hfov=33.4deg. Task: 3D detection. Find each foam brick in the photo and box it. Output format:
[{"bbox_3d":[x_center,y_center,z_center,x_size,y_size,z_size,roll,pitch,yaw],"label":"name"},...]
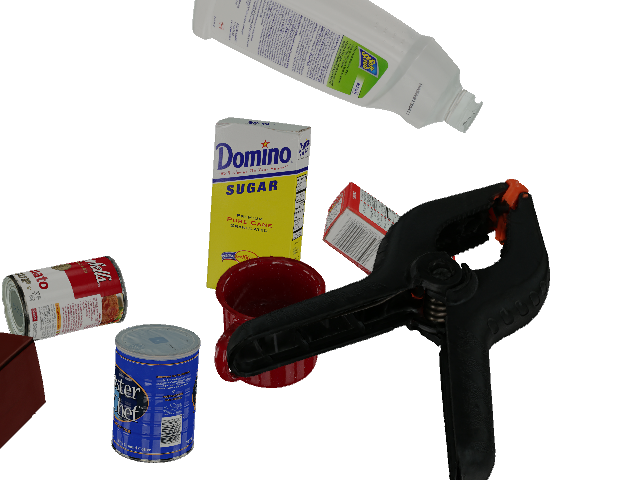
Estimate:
[{"bbox_3d":[-0.222,0.100,0.682,0.053,0.051,0.078,6,29,22],"label":"foam brick"}]

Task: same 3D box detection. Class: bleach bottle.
[{"bbox_3d":[0.016,-0.159,0.886,0.251,0.068,0.103,31,-35,8],"label":"bleach bottle"}]

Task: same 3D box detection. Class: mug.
[{"bbox_3d":[-0.049,0.078,0.914,0.093,0.081,0.117,20,39,26],"label":"mug"}]

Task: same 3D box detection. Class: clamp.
[{"bbox_3d":[0.057,0.034,0.466,0.120,0.039,0.171,37,55,23],"label":"clamp"}]

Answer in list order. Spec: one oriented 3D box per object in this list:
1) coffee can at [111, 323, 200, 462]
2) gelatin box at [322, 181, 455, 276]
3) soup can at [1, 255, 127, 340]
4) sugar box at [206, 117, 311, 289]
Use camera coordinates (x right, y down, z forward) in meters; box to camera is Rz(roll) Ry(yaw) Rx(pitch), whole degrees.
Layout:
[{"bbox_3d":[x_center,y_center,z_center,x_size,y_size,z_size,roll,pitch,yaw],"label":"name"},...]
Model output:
[{"bbox_3d":[-0.202,0.185,1.307,0.103,0.140,0.103,5,16,-2],"label":"coffee can"},{"bbox_3d":[0.045,0.006,0.678,0.089,0.030,0.073,36,15,-6],"label":"gelatin box"},{"bbox_3d":[-0.248,0.057,1.030,0.102,0.068,0.069,-12,6,-32],"label":"soup can"},{"bbox_3d":[-0.064,-0.033,1.091,0.093,0.176,0.048,8,16,17],"label":"sugar box"}]
